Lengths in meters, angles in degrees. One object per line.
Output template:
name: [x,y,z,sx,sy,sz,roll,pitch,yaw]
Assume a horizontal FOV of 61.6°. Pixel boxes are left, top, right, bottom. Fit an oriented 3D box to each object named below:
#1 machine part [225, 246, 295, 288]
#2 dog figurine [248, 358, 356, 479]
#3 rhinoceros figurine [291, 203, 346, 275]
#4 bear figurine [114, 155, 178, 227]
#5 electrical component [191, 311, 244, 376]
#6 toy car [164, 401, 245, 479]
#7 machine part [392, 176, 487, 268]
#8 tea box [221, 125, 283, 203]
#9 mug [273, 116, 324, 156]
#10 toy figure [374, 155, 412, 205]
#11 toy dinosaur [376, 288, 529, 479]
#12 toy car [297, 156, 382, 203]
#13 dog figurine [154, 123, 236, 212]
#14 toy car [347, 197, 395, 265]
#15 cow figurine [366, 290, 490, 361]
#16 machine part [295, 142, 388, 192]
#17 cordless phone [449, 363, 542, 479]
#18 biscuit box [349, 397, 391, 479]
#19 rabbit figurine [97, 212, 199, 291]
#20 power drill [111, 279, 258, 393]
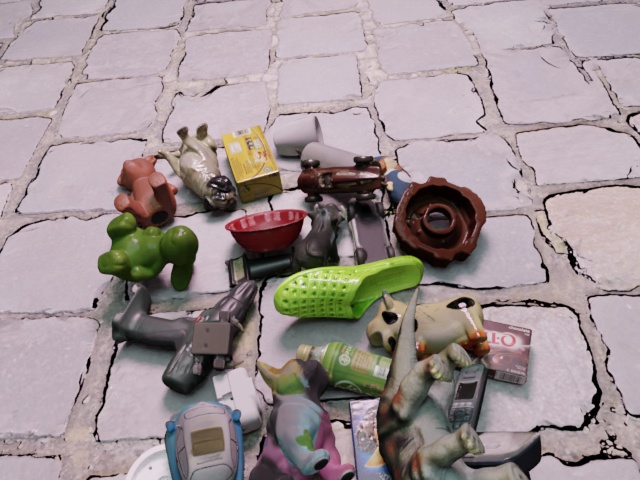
machine part: [-0.111,0.049,1.032,0.139,0.039,0.084,-16,43,-5]
dog figurine: [-0.050,0.279,0.789,0.191,0.108,0.219,-45,38,6]
rhinoceros figurine: [-0.002,-0.003,1.012,0.073,0.111,0.190,5,31,16]
bear figurine: [-0.381,-0.122,1.144,0.120,0.131,0.196,-31,60,-5]
electrical component: [-0.165,0.167,0.871,0.078,0.045,0.102,-7,68,6]
toy car: [-0.156,0.284,0.726,0.109,0.102,0.162,-4,48,-14]
machine part: [0.225,-0.034,1.027,0.179,0.056,0.179,1,66,-2]
tea box: [-0.152,-0.171,1.195,0.098,0.068,0.170,-16,52,-7]
mug: [-0.052,-0.243,1.238,0.107,0.080,0.109,-12,53,9]
toy figure: [0.155,-0.130,1.137,0.058,0.064,0.155,-36,56,10]
toy dinosaur: [0.130,0.257,0.700,0.192,0.131,0.405,-44,27,22]
toy car: [0.033,-0.119,1.065,0.202,0.089,0.053,4,7,43]
dog figurine: [-0.245,-0.147,1.189,0.190,0.121,0.172,49,28,0]
toy car: [0.097,-0.007,1.044,0.073,0.056,0.202,-4,51,-5]
cow figurine: [0.168,0.136,0.878,0.195,0.085,0.127,-15,48,19]
machine part: [0.043,-0.152,1.136,0.244,0.079,0.079,23,56,36]
cordless phone: [0.242,0.256,0.764,0.147,0.088,0.184,-24,32,46]
biscuit box: [0.080,0.331,0.763,0.059,0.062,0.203,-7,50,1]
rabbit figurine: [-0.294,0.030,0.992,0.170,0.158,0.121,-11,50,22]
power drill: [-0.243,0.143,0.950,0.207,0.085,0.232,18,57,10]
